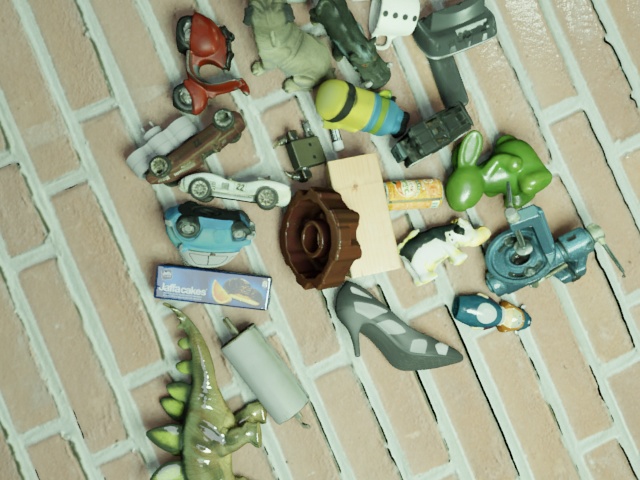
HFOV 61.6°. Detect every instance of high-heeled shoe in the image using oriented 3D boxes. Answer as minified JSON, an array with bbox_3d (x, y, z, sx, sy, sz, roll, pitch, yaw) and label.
[{"bbox_3d":[0.145,0.156,0.989,0.249,0.086,0.145,10,56,-20],"label":"high-heeled shoe"}]

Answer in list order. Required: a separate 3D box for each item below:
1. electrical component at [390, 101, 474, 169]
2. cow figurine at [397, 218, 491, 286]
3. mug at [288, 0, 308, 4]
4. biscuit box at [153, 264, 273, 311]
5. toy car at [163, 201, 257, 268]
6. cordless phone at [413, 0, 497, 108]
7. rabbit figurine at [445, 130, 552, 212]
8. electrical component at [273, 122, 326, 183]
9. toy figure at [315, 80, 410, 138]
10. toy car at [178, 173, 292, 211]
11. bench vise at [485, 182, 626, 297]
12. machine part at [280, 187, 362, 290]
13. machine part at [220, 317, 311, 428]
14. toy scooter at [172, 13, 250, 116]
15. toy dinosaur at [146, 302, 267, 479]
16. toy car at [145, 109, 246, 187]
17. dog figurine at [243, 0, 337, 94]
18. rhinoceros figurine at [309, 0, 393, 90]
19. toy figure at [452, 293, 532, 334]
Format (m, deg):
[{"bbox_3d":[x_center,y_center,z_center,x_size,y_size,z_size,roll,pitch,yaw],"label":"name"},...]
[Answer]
[{"bbox_3d":[0.196,-0.184,0.971,0.134,0.115,0.058,-30,87,-7],"label":"electrical component"},{"bbox_3d":[0.226,0.005,0.990,0.167,0.068,0.098,-34,84,-6],"label":"cow figurine"},{"bbox_3d":[-0.066,-0.489,0.991,0.107,0.081,0.109,11,80,-15],"label":"mug"},{"bbox_3d":[-0.189,0.084,0.958,0.203,0.059,0.062,7,87,-3],"label":"biscuit box"},{"bbox_3d":[-0.197,-0.004,0.950,0.162,0.109,0.102,8,110,-15],"label":"toy car"},{"bbox_3d":[0.271,-0.348,1.012,0.147,0.089,0.184,-23,101,-7],"label":"cordless phone"},{"bbox_3d":[0.302,-0.120,0.971,0.170,0.121,0.159,-22,83,-8],"label":"rabbit figurine"},{"bbox_3d":[-0.036,-0.158,0.991,0.078,0.045,0.102,-26,92,-33],"label":"electrical component"},{"bbox_3d":[0.078,-0.237,0.970,0.180,0.089,0.082,15,69,-15],"label":"toy figure"},{"bbox_3d":[-0.151,-0.089,0.962,0.202,0.073,0.056,8,90,-4],"label":"toy car"},{"bbox_3d":[0.382,0.009,0.933,0.224,0.240,0.129,-20,48,21],"label":"bench vise"},{"bbox_3d":[-0.002,-0.003,0.923,0.056,0.179,0.179,-3,87,-37],"label":"machine part"},{"bbox_3d":[-0.096,0.235,0.950,0.079,0.079,0.243,-38,91,-5],"label":"machine part"},{"bbox_3d":[-0.192,-0.315,0.971,0.135,0.075,0.183,3,90,-4],"label":"toy scooter"},{"bbox_3d":[-0.192,0.338,0.927,0.199,0.105,0.471,-5,83,-1],"label":"toy dinosaur"},{"bbox_3d":[-0.217,-0.156,0.953,0.202,0.089,0.053,-39,87,-6],"label":"toy car"},{"bbox_3d":[-0.043,-0.339,0.924,0.172,0.190,0.121,9,87,-5],"label":"dog figurine"},{"bbox_3d":[0.061,-0.358,0.966,0.073,0.112,0.190,-41,115,-2],"label":"rhinoceros figurine"},{"bbox_3d":[0.324,0.140,0.994,0.154,0.058,0.064,11,115,-5],"label":"toy figure"}]
